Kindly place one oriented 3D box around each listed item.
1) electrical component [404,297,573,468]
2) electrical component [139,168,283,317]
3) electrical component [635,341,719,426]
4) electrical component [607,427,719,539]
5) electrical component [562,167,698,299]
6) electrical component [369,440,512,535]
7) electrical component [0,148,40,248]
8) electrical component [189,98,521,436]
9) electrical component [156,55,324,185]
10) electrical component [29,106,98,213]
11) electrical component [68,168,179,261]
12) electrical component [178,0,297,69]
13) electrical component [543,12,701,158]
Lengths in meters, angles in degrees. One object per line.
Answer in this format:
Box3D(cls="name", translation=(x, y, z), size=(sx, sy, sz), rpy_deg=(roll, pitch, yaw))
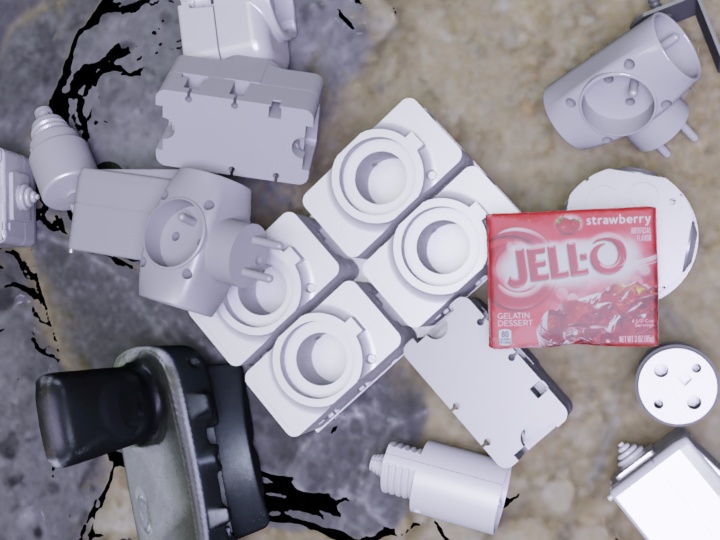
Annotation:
Box3D(cls="electrical component", translation=(0.076, 0.063, 0.624), size=(0.050, 0.056, 0.089), rpy_deg=(-43, 79, 10))
Box3D(cls="electrical component", translation=(-0.079, -0.012, 0.608), size=(0.079, 0.044, 0.077), rpy_deg=(14, 83, 29))
Box3D(cls="electrical component", translation=(0.176, 0.063, 0.599), size=(0.045, 0.055, 0.045), rpy_deg=(-1, 88, 15))
Box3D(cls="electrical component", translation=(0.182, 0.128, 0.591), size=(0.061, 0.062, 0.096), rpy_deg=(-40, 79, 10))
Box3D(cls="electrical component", translation=(0.151, -0.019, 0.610), size=(0.080, 0.051, 0.080), rpy_deg=(-1, 88, 15))
Box3D(cls="electrical component", translation=(0.045, 0.124, 0.637), size=(0.081, 0.043, 0.043), rpy_deg=(13, 91, 15))
Box3D(cls="electrical component", translation=(-0.256, -0.046, 0.717), size=(0.096, 0.061, 0.061), rpy_deg=(-2, 88, 7))
Box3D(cls="electrical component", translation=(0.000, 0.000, 0.644), size=(0.186, 0.060, 0.105), rpy_deg=(-43, 79, 10))
Box3D(cls="electrical component", translation=(-0.070, -0.091, 0.635), size=(0.089, 0.055, 0.050), rpy_deg=(8, 126, 1))
Box3D(cls="electrical component", translation=(-0.199, -0.075, 0.710), size=(0.040, 0.040, 0.078), rpy_deg=(-33, 63, 11))
Box3D(cls="electrical component", translation=(-0.137, -0.036, 0.680), size=(0.096, 0.062, 0.061), rpy_deg=(9, 91, 14))
Box3D(cls="electrical component", translation=(-0.077, -0.167, 0.674), size=(0.059, 0.054, 0.095), rpy_deg=(-8, 86, 14))
Box3D(cls="electrical component", translation=(0.159, -0.094, 0.609), size=(0.079, 0.044, 0.077), rpy_deg=(40, 132, -21))
